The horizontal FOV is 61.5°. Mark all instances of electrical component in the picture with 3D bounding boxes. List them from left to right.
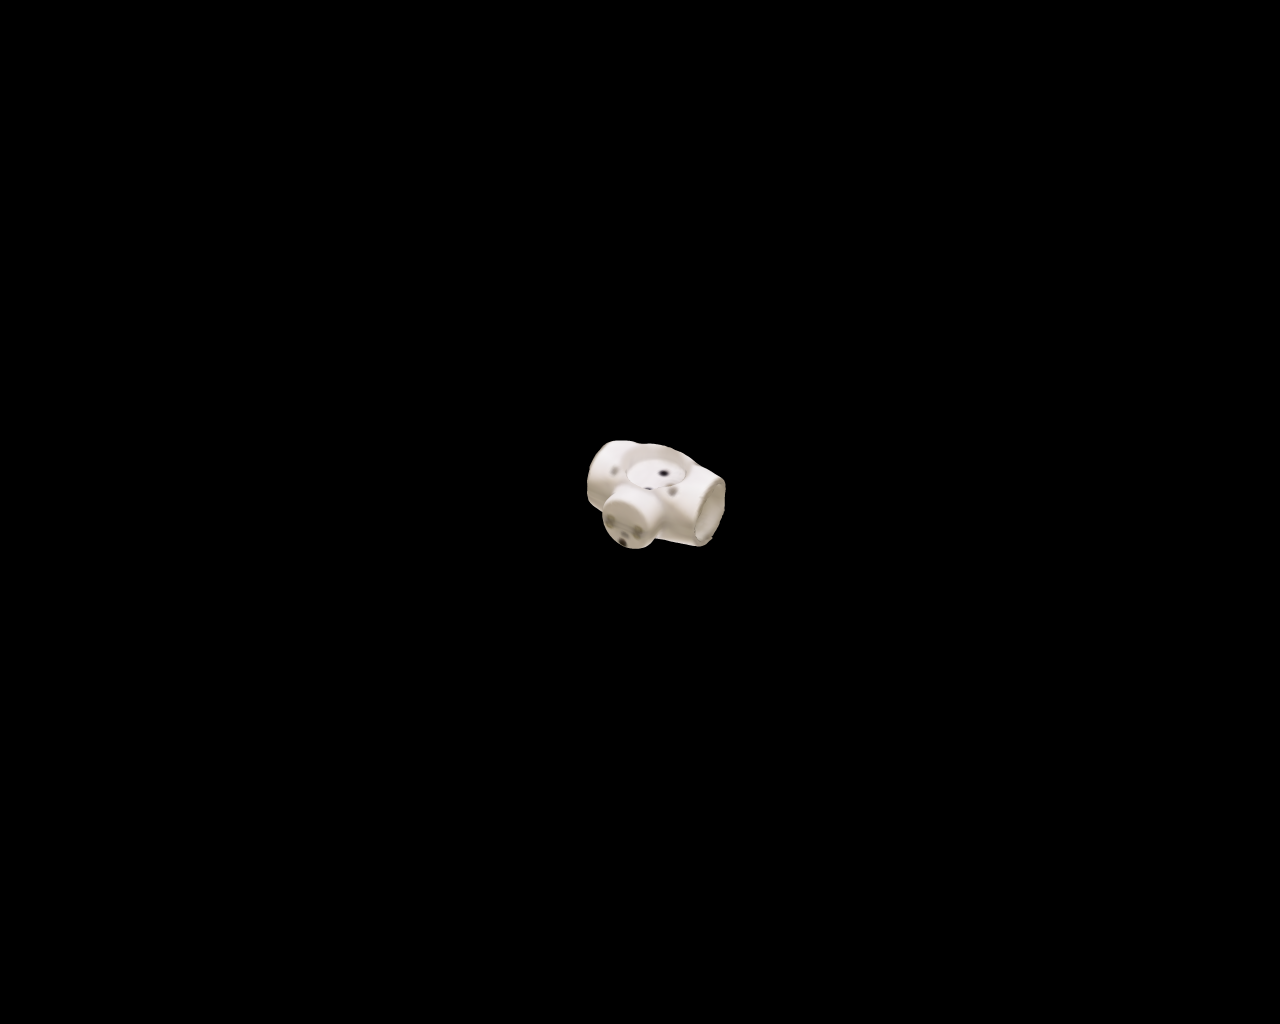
[{"bbox_3d":[0.001,-0.003,0.650,0.077,0.044,0.079,22,45,23],"label":"electrical component"}]
